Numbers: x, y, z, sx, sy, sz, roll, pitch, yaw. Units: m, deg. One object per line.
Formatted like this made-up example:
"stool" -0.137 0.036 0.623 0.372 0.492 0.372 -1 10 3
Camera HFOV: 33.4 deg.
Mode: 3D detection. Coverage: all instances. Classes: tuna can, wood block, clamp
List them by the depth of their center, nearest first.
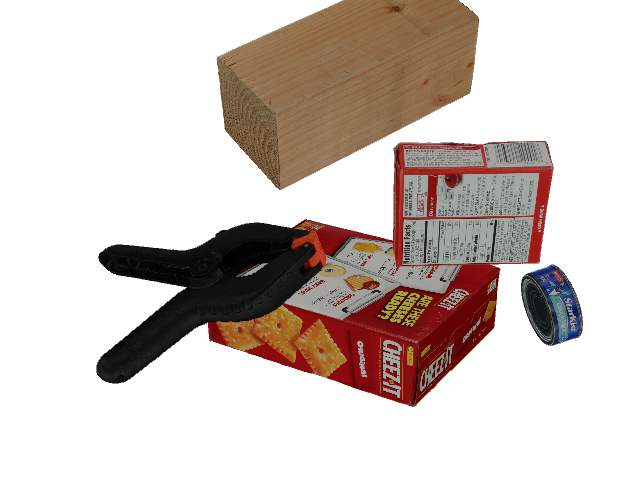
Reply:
"clamp" -0.081 0.038 0.735 0.172 0.120 0.039 -12 -39 14
"wood block" 0.025 -0.141 0.912 0.205 0.090 0.091 -28 55 -21
"tuna can" 0.254 0.072 1.180 0.033 0.086 0.086 -18 3 -9

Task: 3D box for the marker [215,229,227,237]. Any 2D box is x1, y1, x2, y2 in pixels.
"marker" -0.113 0.037 1.206 0.020 0.121 0.020 6 40 -5

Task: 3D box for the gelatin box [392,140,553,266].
"gelatin box" 0.087 -0.021 0.626 0.089 0.073 0.030 -1 40 2

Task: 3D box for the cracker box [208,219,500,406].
"cracker box" 0.030 0.059 0.961 0.214 0.072 0.163 15 29 30
